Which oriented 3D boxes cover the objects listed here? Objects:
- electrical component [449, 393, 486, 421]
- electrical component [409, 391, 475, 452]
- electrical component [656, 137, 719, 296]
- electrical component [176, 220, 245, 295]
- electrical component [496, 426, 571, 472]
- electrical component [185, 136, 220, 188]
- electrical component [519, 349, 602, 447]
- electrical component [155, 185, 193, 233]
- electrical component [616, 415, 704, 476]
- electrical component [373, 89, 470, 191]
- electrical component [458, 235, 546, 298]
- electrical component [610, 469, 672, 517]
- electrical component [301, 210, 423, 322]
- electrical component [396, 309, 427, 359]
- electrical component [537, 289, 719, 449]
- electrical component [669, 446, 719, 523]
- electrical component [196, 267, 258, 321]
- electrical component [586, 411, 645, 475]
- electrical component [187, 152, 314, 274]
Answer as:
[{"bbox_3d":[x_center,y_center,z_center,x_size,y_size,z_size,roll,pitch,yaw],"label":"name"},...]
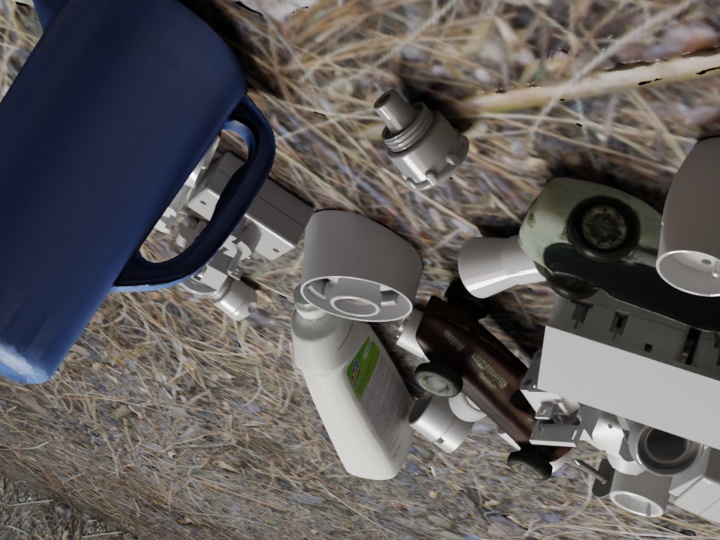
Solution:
[{"bbox_3d":[0.109,0.110,0.968,0.040,0.040,0.078,28,154,-5],"label":"electrical component"},{"bbox_3d":[0.080,0.140,1.037,0.047,0.055,0.055,33,154,-8],"label":"electrical component"},{"bbox_3d":[0.200,-0.019,0.597,0.043,0.077,0.079,6,149,34],"label":"electrical component"},{"bbox_3d":[-0.137,-0.008,0.958,0.066,0.048,0.055,29,147,-8],"label":"electrical component"},{"bbox_3d":[0.161,0.156,1.010,0.065,0.044,0.044,38,152,-15],"label":"electrical component"},{"bbox_3d":[-0.155,-0.082,0.791,0.077,0.079,0.043,27,161,-5],"label":"electrical component"},{"bbox_3d":[0.161,0.097,0.852,0.042,0.081,0.063,-4,133,42],"label":"electrical component"},{"bbox_3d":[-0.174,-0.080,0.838,0.089,0.055,0.050,29,154,-8],"label":"electrical component"},{"bbox_3d":[0.232,0.123,0.829,0.058,0.057,0.078,-22,105,7],"label":"electrical component"},{"bbox_3d":[0.034,-0.083,0.663,0.048,0.048,0.062,-10,131,50],"label":"electrical component"},{"bbox_3d":[0.107,-0.006,0.748,0.065,0.044,0.044,-12,136,45],"label":"electrical component"},{"bbox_3d":[0.259,0.194,0.985,0.055,0.047,0.055,20,154,10],"label":"electrical component"},{"bbox_3d":[0.000,0.000,0.856,0.099,0.064,0.099,9,157,4],"label":"electrical component"},{"bbox_3d":[0.064,0.062,0.916,0.065,0.044,0.044,29,155,3],"label":"electrical component"},{"bbox_3d":[0.226,0.066,0.755,0.186,0.060,0.105,18,154,15],"label":"electrical component"},{"bbox_3d":[0.296,0.160,0.870,0.061,0.061,0.096,21,154,8],"label":"electrical component"},{"bbox_3d":[-0.127,0.019,1.012,0.061,0.035,0.035,40,151,-24],"label":"electrical component"},{"bbox_3d":[0.231,0.146,0.910,0.077,0.043,0.079,17,136,17],"label":"electrical component"},{"bbox_3d":[-0.093,-0.033,0.832,0.083,0.075,0.047,34,153,-18],"label":"electrical component"}]
